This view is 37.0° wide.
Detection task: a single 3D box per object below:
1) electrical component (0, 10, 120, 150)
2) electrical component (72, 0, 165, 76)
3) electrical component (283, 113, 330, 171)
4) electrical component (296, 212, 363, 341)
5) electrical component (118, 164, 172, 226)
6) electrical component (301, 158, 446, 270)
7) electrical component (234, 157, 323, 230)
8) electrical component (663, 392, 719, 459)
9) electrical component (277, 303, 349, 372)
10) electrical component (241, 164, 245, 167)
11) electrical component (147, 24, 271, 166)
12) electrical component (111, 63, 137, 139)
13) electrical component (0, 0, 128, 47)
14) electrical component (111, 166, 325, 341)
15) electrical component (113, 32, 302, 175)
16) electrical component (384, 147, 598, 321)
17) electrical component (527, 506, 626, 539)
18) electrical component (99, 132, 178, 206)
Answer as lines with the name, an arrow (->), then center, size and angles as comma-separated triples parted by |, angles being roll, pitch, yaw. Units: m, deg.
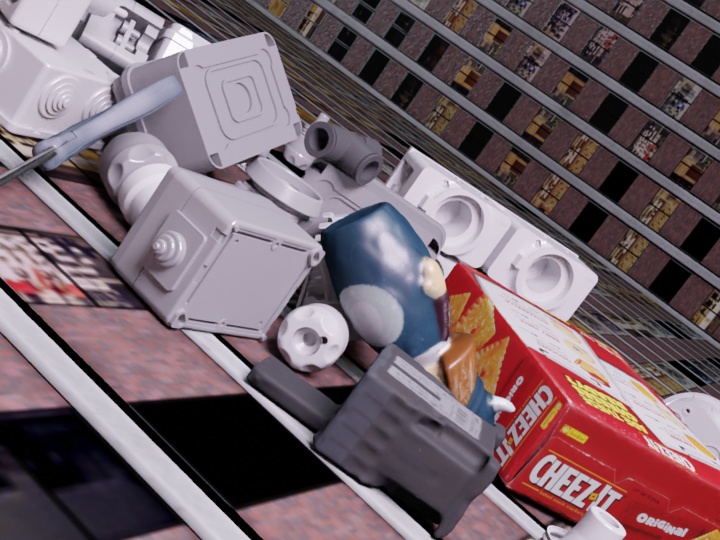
electrical component -> -0.204, -0.124, 0.674 | 0.100, 0.048, 0.100 | 40, 14, 19
electrical component -> -0.189, -0.159, 0.765 | 0.056, 0.050, 0.089 | 29, -24, -27
electrical component -> -0.053, -0.137, 1.130 | 0.035, 0.061, 0.035 | 33, 11, -8
electrical component -> 0.000, 0.000, 0.685 | 0.079, 0.063, 0.121 | -6, 13, 3
electrical component -> -0.108, -0.030, 0.596 | 0.040, 0.040, 0.046 | 24, 22, -45
electrical component -> -0.002, -0.025, 0.779 | 0.113, 0.078, 0.057 | 35, 14, -2
electrical component -> -0.061, -0.037, 0.709 | 0.058, 0.057, 0.078 | 37, 12, 12
electrical component -> 0.262, 0.139, 0.860 | 0.080, 0.080, 0.051 | 40, 18, 25
electrical component -> -0.023, 0.035, 0.584 | 0.035, 0.035, 0.061 | 36, 9, 5
electrical component -> -0.114, -0.129, 0.969 | 0.055, 0.048, 0.066 | 40, 10, -13
electrical component -> -0.124, -0.127, 0.809 | 0.109, 0.056, 0.109 | 29, -13, -27
electrical component -> -0.146, -0.107, 0.723 | 0.048, 0.062, 0.048 | 1, 28, -1
electrical component -> -0.168, -0.179, 0.659 | 0.076, 0.083, 0.047 | 21, 20, -46
electrical component -> -0.077, -0.010, 0.540 | 0.061, 0.061, 0.096 | 41, 13, 29
electrical component -> -0.098, -0.106, 0.702 | 0.113, 0.057, 0.078 | -33, 109, -56
electrical component -> 0.092, -0.003, 0.888 | 0.186, 0.105, 0.060 | 30, 12, -22
electrical component -> 0.084, 0.126, 0.443 | 0.048, 0.062, 0.048 | 33, 11, -8
electrical component -> -0.134, -0.062, 0.639 | 0.043, 0.043, 0.062 | 27, 12, -36
